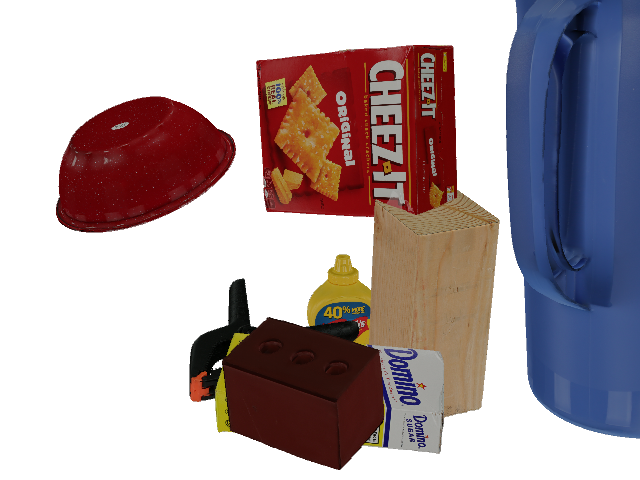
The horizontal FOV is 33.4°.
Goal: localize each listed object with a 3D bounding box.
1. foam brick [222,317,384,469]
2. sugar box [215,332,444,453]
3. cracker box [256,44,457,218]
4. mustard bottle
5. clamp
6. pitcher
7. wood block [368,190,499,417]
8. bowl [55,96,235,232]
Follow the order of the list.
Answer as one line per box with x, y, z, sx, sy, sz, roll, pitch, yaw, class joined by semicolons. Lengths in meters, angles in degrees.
-0.009;0.087;0.613;0.078;0.051;0.052;14;33;27;foam brick
0.010;0.119;0.852;0.176;0.048;0.093;2;26;5;sugar box
0.032;-0.107;1.073;0.214;0.164;0.071;4;10;45;cracker box
0.030;0.111;1.433;0.096;0.192;0.058;-3;19;-6;mustard bottle
-0.063;0.112;1.132;0.165;0.036;0.209;15;29;19;clamp
0.156;-0.024;0.539;0.149;0.243;0.145;-3;21;-1;pitcher
0.107;0.064;1.044;0.090;0.206;0.091;-9;27;-21;wood block
-0.155;-0.074;0.886;0.162;0.055;0.162;-15;31;9;bowl
